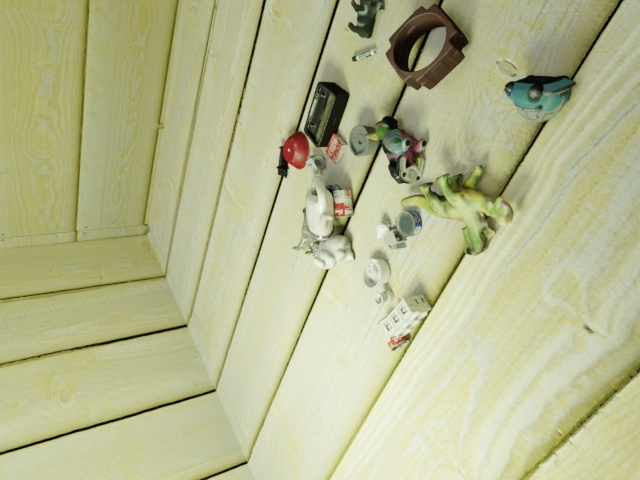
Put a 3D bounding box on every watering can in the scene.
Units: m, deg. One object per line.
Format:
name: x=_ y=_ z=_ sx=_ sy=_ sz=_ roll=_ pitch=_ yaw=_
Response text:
watering can: x=0.006 y=-0.095 z=1.878 sx=0.355 sy=0.104 sz=0.219 roll=-106 pitch=11 yaw=-56

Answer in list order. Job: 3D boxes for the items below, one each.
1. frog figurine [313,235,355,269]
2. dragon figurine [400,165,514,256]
frog figurine: x=0.039 y=0.043 z=1.918 sx=0.139 sy=0.160 sz=0.120 roll=36 pitch=123 yaw=47
dragon figurine: x=0.389 y=-0.066 z=1.461 sx=0.405 sy=0.123 sz=0.244 roll=-30 pitch=79 yaw=63
